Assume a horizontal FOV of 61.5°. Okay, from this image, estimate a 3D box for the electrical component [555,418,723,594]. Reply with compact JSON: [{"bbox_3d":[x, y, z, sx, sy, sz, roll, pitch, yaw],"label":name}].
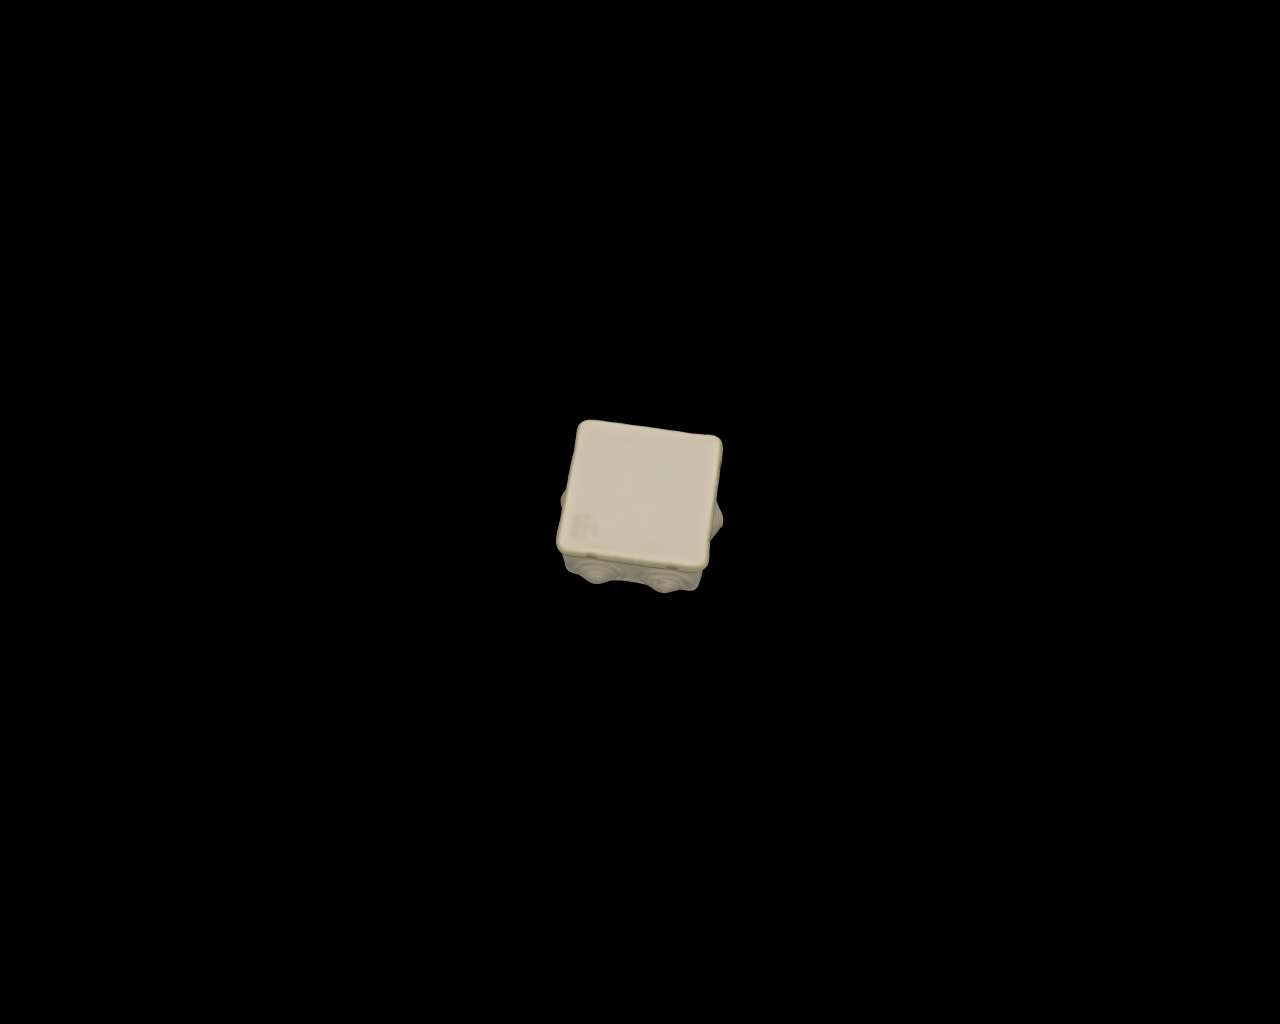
[{"bbox_3d":[0.001,-0.003,0.650,0.100,0.100,0.048,8,-23,3],"label":"electrical component"}]
